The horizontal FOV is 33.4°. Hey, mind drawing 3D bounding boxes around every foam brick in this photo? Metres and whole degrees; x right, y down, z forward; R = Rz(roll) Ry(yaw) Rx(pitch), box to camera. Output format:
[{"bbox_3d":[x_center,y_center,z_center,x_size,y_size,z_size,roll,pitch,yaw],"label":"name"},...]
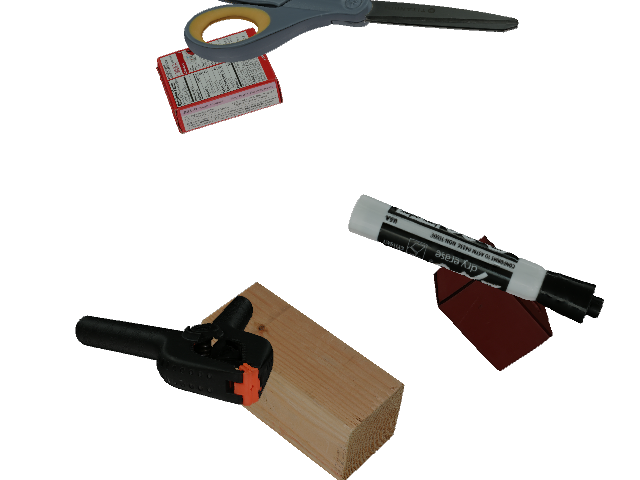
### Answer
[{"bbox_3d":[0.129,0.048,0.804,0.051,0.078,0.053,-38,20,19],"label":"foam brick"}]

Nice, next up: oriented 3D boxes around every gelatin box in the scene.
[{"bbox_3d":[-0.084,-0.131,0.877,0.089,0.073,0.030,-19,-41,-6],"label":"gelatin box"}]

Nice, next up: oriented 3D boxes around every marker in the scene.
[{"bbox_3d":[0.071,0.009,0.493,0.121,0.020,0.020,22,4,12],"label":"marker"}]

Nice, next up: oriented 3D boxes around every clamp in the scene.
[{"bbox_3d":[-0.091,0.087,0.891,0.164,0.036,0.210,-10,16,-33],"label":"clamp"}]

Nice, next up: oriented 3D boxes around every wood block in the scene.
[{"bbox_3d":[-0.023,0.146,1.131,0.206,0.090,0.090,33,49,26],"label":"wood block"}]

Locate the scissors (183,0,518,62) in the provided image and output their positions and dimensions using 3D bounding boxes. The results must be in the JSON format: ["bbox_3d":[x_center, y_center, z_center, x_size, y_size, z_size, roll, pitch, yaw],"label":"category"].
[{"bbox_3d":[0.004,-0.125,0.630,0.202,0.096,0.016,23,-28,25],"label":"scissors"}]
